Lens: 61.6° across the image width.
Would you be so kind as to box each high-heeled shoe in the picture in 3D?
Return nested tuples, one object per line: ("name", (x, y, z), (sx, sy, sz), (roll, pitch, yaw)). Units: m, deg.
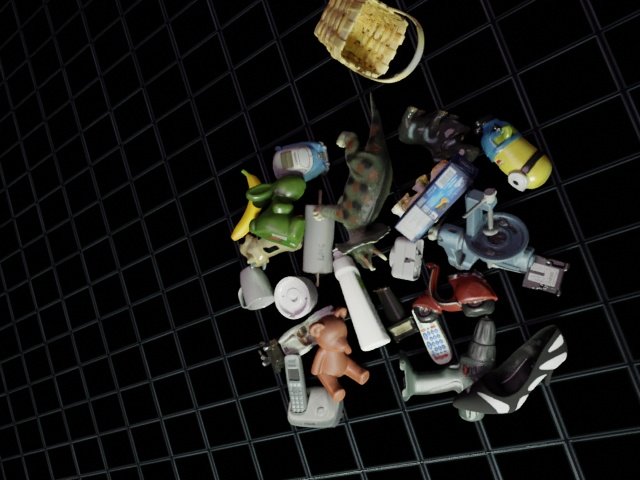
("high-heeled shoe", (0.382, 0.256, 1.074), (0.086, 0.249, 0.145), (-129, 30, -63))

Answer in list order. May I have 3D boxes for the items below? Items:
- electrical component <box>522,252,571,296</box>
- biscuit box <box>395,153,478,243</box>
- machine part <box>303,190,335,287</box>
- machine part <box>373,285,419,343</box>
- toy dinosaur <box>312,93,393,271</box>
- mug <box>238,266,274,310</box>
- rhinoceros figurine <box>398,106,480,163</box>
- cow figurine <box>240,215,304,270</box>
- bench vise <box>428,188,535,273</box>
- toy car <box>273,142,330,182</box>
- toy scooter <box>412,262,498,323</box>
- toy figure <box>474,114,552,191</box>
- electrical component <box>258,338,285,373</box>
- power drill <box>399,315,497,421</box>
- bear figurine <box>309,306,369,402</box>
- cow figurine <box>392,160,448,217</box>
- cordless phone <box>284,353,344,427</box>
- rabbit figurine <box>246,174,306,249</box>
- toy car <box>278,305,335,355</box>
("electrical component", (0.443, 0.062, 1.102), (0.119, 0.047, 0.074), (21, 102, 26))
("biscuit box", (0.239, -0.084, 1.109), (0.059, 0.063, 0.202), (40, 130, 2))
("machine part", (-0.003, -0.004, 1.341), (0.079, 0.079, 0.243), (5, 94, 30))
("machine part", (0.175, 0.168, 1.272), (0.084, 0.039, 0.139), (-39, 76, 35))
("toy dinosaur", (0.104, -0.119, 1.219), (0.192, 0.131, 0.404), (30, 114, 43))
("mug", (-0.180, 0.130, 1.459), (0.109, 0.081, 0.107), (-37, 64, 35))
("rhinoceros figurine", (0.259, -0.227, 1.179), (0.191, 0.073, 0.112), (25, 104, 27))
("cow figurine", (-0.128, 0.008, 1.416), (0.195, 0.085, 0.127), (-12, 80, 30))
("bench vise", (0.316, -0.025, 1.068), (0.224, 0.240, 0.129), (31, 68, 34))
("toy car", (-0.061, -0.192, 1.352), (0.162, 0.103, 0.109), (-10, 89, 32))
("toy scooter", (0.290, 0.106, 1.179), (0.184, 0.075, 0.135), (-12, 66, 22))
("toy figure", (0.393, -0.182, 1.099), (0.089, 0.082, 0.180), (-40, 71, 27))
("electrical component", (-0.129, 0.307, 1.432), (0.078, 0.045, 0.102), (59, 154, 28))
("power drill", (0.277, 0.276, 1.174), (0.207, 0.086, 0.231), (-3, 99, 5))
("bear figurine", (0.044, 0.266, 1.279), (0.132, 0.120, 0.195), (40, 143, 34))
("cow figurine", (0.245, -0.095, 1.181), (0.098, 0.068, 0.167), (44, 131, 2))
("cordless phone", (-0.019, 0.374, 1.358), (0.147, 0.088, 0.184), (-9, 92, 31))
("rabbit figurine", (-0.096, -0.082, 1.308), (0.159, 0.121, 0.170), (14, 74, 10))
("toy car", (-0.022, 0.238, 1.379), (0.202, 0.056, 0.073), (-36, 75, 27))
